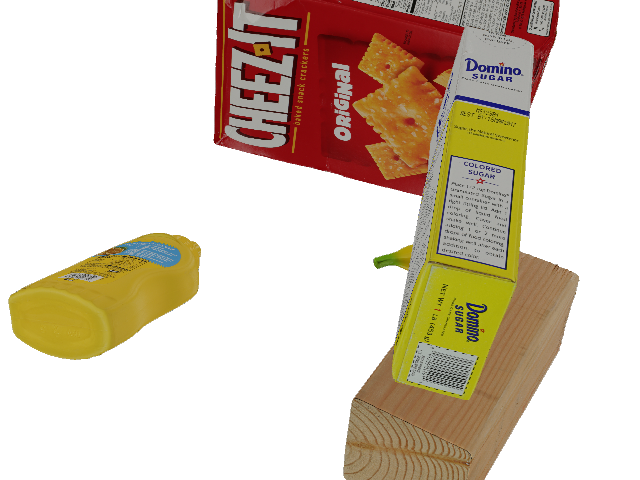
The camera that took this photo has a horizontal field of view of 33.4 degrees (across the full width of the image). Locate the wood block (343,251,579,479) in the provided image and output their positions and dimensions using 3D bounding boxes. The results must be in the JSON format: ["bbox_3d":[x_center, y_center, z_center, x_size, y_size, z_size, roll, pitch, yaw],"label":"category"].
[{"bbox_3d":[0.107,0.098,0.792,0.091,0.090,0.205,23,43,21],"label":"wood block"}]

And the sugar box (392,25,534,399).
[{"bbox_3d":[0.074,-0.019,0.538,0.048,0.176,0.093,15,-42,3],"label":"sugar box"}]

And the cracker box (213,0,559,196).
[{"bbox_3d":[0.037,-0.113,0.732,0.213,0.072,0.164,14,-36,3],"label":"cracker box"}]

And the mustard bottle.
[{"bbox_3d":[-0.154,0.035,0.866,0.096,0.058,0.191,4,18,26],"label":"mustard bottle"}]

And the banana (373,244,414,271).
[{"bbox_3d":[0.148,0.035,1.035,0.198,0.037,0.069,15,43,40],"label":"banana"}]
